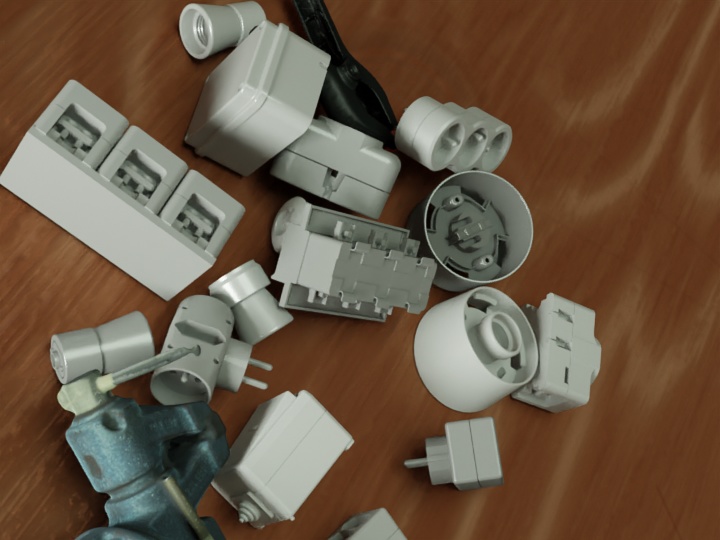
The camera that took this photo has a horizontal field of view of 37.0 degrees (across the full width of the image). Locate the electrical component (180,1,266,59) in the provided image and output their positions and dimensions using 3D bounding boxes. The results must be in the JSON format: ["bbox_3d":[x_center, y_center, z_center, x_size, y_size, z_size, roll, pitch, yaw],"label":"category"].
[{"bbox_3d":[-0.110,-0.201,0.887,0.065,0.044,0.044,-21,84,-40],"label":"electrical component"}]

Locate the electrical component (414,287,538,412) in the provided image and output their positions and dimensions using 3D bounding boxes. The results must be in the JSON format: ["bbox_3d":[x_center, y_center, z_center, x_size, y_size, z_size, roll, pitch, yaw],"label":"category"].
[{"bbox_3d":[0.102,0.066,0.917,0.099,0.064,0.099,24,51,-32],"label":"electrical component"}]

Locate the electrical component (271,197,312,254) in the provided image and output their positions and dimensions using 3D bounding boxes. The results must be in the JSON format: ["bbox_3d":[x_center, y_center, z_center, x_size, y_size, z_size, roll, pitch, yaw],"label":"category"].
[{"bbox_3d":[-0.037,-0.028,0.865,0.062,0.048,0.048,21,62,-33],"label":"electrical component"}]

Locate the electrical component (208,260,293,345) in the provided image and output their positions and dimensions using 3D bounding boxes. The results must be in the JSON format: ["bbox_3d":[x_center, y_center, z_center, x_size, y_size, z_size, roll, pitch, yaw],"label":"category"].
[{"bbox_3d":[-0.083,0.026,0.815,0.045,0.045,0.055,-32,90,-36],"label":"electrical component"}]

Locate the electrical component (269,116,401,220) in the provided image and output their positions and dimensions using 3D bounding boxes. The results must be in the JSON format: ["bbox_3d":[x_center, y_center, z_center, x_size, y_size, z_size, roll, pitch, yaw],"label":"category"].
[{"bbox_3d":[-0.018,-0.087,0.870,0.095,0.053,0.059,23,96,-9],"label":"electrical component"}]

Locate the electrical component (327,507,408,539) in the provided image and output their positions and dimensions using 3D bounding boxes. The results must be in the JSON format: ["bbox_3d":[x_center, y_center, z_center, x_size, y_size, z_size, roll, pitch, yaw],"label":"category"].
[{"bbox_3d":[0.007,0.228,0.794,0.066,0.047,0.076,-37,93,-35],"label":"electrical component"}]

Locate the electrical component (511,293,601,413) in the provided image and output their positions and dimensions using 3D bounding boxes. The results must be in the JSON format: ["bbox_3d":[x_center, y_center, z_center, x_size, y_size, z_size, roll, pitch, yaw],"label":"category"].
[{"bbox_3d":[0.175,0.075,0.951,0.056,0.050,0.089,22,62,-23],"label":"electrical component"}]

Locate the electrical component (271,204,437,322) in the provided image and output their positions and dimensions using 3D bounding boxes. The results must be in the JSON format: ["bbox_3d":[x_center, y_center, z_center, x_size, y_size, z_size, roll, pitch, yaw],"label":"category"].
[{"bbox_3d":[0.000,0.000,0.834,0.121,0.063,0.078,11,95,-50],"label":"electrical component"}]

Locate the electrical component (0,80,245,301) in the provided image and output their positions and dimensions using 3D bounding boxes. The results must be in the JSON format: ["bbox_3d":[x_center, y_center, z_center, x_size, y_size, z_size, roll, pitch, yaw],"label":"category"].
[{"bbox_3d":[-0.168,-0.056,0.767,0.150,0.089,0.061,37,57,-15],"label":"electrical component"}]

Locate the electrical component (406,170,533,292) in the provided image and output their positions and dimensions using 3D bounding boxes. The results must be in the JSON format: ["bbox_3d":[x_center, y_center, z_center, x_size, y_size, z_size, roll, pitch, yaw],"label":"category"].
[{"bbox_3d":[0.092,-0.032,0.932,0.099,0.064,0.099,11,67,-28],"label":"electrical component"}]

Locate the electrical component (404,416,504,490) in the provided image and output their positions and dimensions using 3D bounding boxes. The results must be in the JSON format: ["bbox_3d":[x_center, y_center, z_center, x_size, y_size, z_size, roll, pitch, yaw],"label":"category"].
[{"bbox_3d":[0.073,0.149,0.853,0.076,0.083,0.047,-9,74,6],"label":"electrical component"}]

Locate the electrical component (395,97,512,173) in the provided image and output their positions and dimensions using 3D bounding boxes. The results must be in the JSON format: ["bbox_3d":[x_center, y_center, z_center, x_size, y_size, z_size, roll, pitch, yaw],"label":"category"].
[{"bbox_3d":[0.071,-0.123,0.945,0.074,0.052,0.138,35,19,27],"label":"electrical component"}]

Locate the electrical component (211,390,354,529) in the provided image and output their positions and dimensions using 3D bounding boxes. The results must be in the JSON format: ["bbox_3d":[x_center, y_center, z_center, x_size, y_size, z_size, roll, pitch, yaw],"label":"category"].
[{"bbox_3d":[-0.063,0.139,0.775,0.061,0.062,0.096,47,55,-8],"label":"electrical component"}]

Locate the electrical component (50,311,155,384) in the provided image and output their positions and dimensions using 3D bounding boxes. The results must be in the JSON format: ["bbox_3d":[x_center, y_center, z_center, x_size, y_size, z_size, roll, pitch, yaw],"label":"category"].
[{"bbox_3d":[-0.181,0.056,0.748,0.065,0.044,0.044,-12,79,-29],"label":"electrical component"}]

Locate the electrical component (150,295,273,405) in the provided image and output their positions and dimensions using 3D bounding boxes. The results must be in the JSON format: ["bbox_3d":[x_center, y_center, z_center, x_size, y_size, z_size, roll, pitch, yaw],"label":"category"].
[{"bbox_3d":[-0.102,0.065,0.769,0.079,0.043,0.077,19,40,-7],"label":"electrical component"}]

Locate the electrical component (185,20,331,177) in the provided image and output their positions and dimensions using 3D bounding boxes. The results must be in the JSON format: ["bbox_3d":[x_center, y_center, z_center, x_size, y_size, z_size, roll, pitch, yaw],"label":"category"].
[{"bbox_3d":[-0.081,-0.132,0.834,0.057,0.113,0.078,27,60,-24],"label":"electrical component"}]
